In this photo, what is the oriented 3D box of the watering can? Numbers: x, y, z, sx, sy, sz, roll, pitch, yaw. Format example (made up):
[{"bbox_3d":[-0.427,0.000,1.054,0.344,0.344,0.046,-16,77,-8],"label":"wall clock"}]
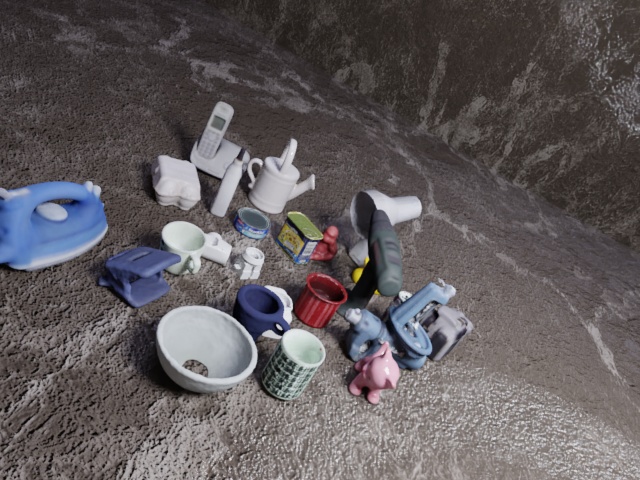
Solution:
[{"bbox_3d":[-0.097,-0.171,1.478,0.173,0.194,0.100,11,33,-32],"label":"watering can"}]

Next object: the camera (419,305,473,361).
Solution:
[{"bbox_3d":[0.271,0.189,1.330,0.136,0.100,0.144,42,30,22],"label":"camera"}]

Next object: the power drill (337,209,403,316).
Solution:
[{"bbox_3d":[0.108,0.067,1.260,0.076,0.208,0.229,18,30,-21],"label":"power drill"}]

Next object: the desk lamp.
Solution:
[{"bbox_3d":[0.155,-0.027,1.457,0.204,0.213,0.117,3,37,-41],"label":"desk lamp"}]

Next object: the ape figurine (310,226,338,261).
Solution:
[{"bbox_3d":[0.013,0.005,1.399,0.077,0.092,0.076,32,27,5],"label":"ape figurine"}]

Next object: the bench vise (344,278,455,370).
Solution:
[{"bbox_3d":[0.161,0.166,1.133,0.208,0.219,0.121,8,34,-35],"label":"bench vise"}]

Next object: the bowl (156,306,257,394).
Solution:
[{"bbox_3d":[-0.190,0.187,0.918,0.168,0.074,0.167,23,28,-13],"label":"bowl"}]

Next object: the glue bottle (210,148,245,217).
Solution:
[{"bbox_3d":[-0.210,-0.141,1.341,0.037,0.173,0.078,20,29,-18],"label":"glue bottle"}]

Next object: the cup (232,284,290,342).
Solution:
[{"bbox_3d":[-0.112,0.150,1.033,0.117,0.095,0.092,38,29,16],"label":"cup"}]

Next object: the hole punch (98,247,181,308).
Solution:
[{"bbox_3d":[-0.316,0.050,1.008,0.101,0.091,0.109,35,28,11],"label":"hole punch"}]

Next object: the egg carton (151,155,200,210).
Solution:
[{"bbox_3d":[-0.336,-0.136,1.324,0.107,0.069,0.150,12,32,-30],"label":"egg carton"}]

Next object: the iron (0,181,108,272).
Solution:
[{"bbox_3d":[-0.455,-0.047,0.983,0.118,0.141,0.259,38,28,16],"label":"iron"}]

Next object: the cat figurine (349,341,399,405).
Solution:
[{"bbox_3d":[0.111,0.241,1.070,0.067,0.117,0.128,28,27,-3],"label":"cat figurine"}]

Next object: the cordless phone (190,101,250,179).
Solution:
[{"bbox_3d":[-0.243,-0.253,1.484,0.148,0.185,0.094,23,28,-13],"label":"cordless phone"}]

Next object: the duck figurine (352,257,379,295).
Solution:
[{"bbox_3d":[0.141,0.079,1.404,0.105,0.086,0.077,25,28,-9],"label":"duck figurine"}]
